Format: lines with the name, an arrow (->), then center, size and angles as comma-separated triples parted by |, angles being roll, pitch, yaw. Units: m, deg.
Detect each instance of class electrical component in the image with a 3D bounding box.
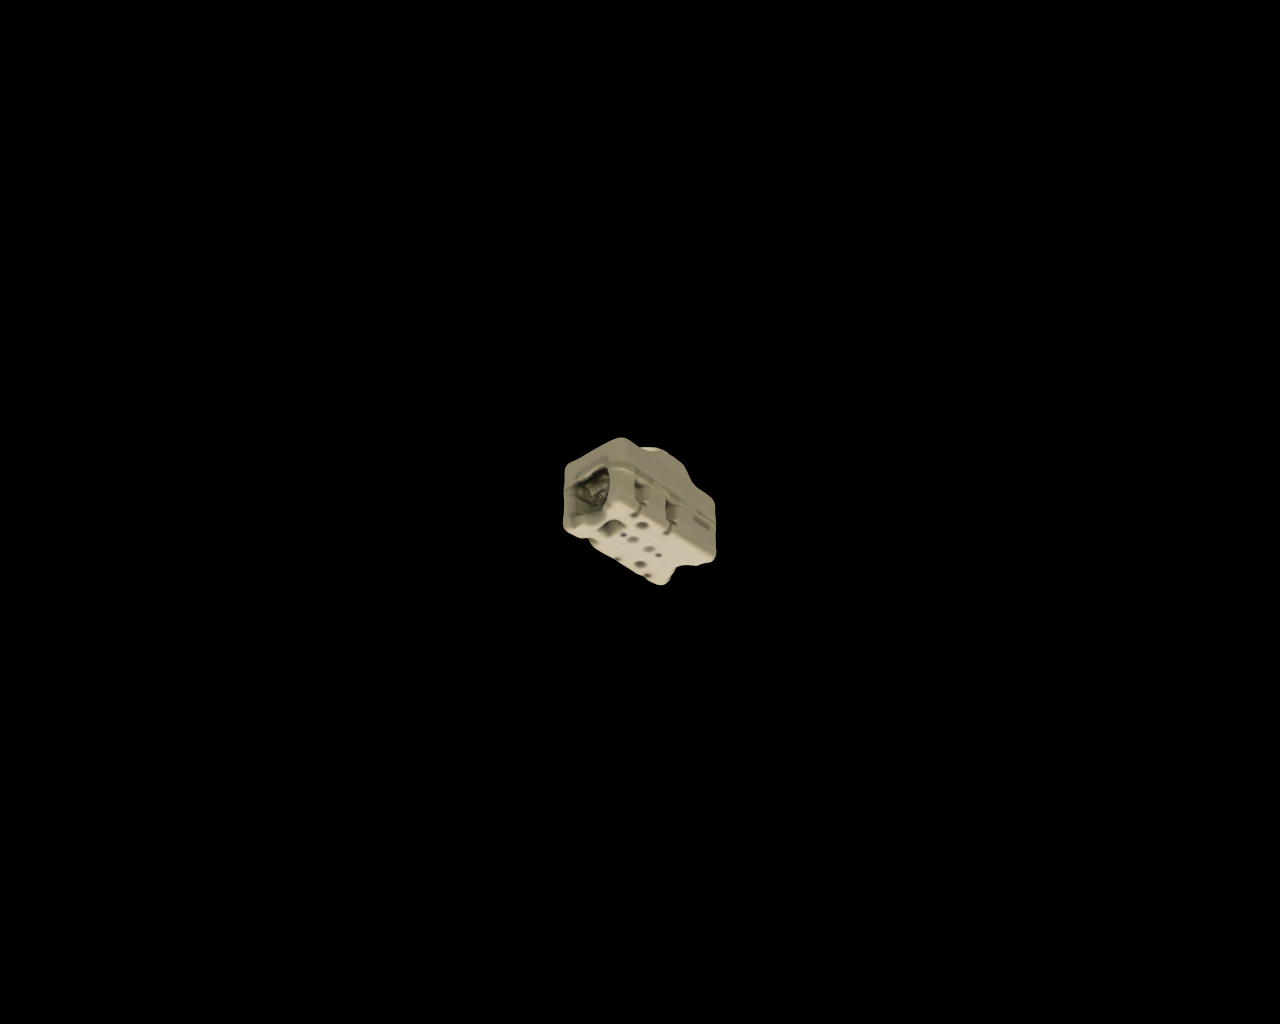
electrical component -> 0.001, -0.003, 0.650 | 0.050, 0.056, 0.089 | -27, -44, 33
